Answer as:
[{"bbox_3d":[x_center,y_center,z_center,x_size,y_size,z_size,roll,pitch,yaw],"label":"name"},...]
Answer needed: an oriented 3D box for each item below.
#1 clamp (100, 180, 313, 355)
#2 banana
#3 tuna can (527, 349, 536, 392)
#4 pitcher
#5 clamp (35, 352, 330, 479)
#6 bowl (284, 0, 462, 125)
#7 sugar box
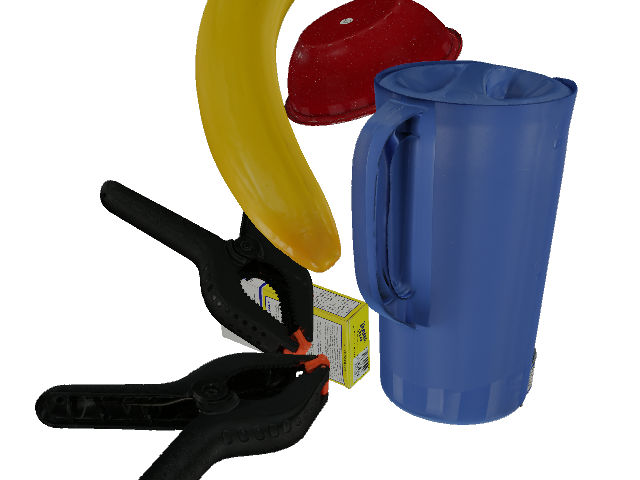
[{"bbox_3d":[-0.077,0.013,0.869,0.164,0.210,0.036,-10,-33,-30],"label":"clamp"},{"bbox_3d":[-0.024,-0.075,0.491,0.069,0.198,0.037,2,-32,0],"label":"banana"},{"bbox_3d":[0.145,0.109,0.941,0.086,0.034,0.086,1,26,-1],"label":"tuna can"},{"bbox_3d":[0.092,0.003,0.738,0.149,0.243,0.145,1,21,-1],"label":"pitcher"},{"bbox_3d":[-0.062,0.105,0.597,0.171,0.039,0.120,-12,37,-23],"label":"clamp"},{"bbox_3d":[0.034,-0.161,0.892,0.162,0.055,0.162,-20,28,11],"label":"bowl"},{"bbox_3d":[-0.030,0.086,1.151,0.176,0.093,0.048,21,39,32],"label":"sugar box"}]
